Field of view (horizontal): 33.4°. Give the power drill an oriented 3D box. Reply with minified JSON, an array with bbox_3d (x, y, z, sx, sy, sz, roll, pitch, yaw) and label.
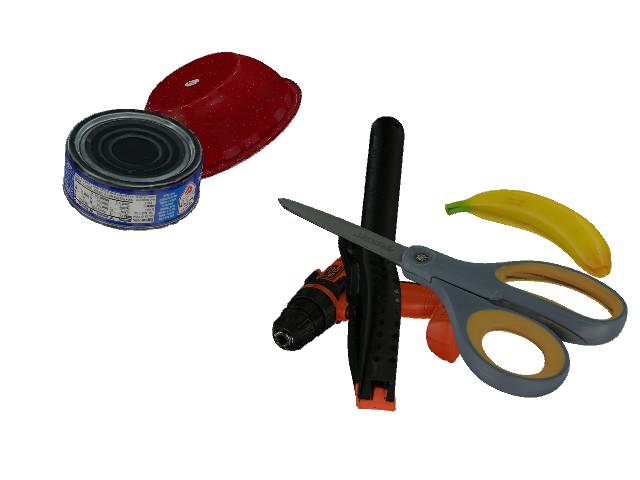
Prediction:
[{"bbox_3d":[0.062,0.075,1.117,0.188,0.057,0.184,11,29,24],"label":"power drill"}]

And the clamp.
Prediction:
[{"bbox_3d":[0.040,0.024,0.793,0.036,0.210,0.165,5,-41,-6],"label":"clamp"}]

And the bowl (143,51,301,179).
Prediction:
[{"bbox_3d":[-0.101,-0.120,0.948,0.162,0.055,0.162,-20,33,13],"label":"bowl"}]

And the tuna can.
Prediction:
[{"bbox_3d":[-0.116,-0.046,0.665,0.086,0.034,0.086,8,39,-7],"label":"tuna can"}]

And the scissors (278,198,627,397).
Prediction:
[{"bbox_3d":[0.053,0.027,0.551,0.202,0.016,0.096,13,43,18],"label":"scissors"}]

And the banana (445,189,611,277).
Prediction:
[{"bbox_3d":[0.213,-0.012,1.029,0.069,0.037,0.198,-38,38,-23],"label":"banana"}]
